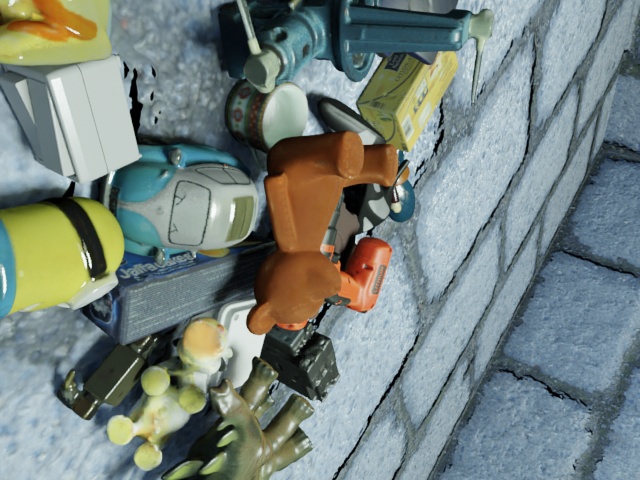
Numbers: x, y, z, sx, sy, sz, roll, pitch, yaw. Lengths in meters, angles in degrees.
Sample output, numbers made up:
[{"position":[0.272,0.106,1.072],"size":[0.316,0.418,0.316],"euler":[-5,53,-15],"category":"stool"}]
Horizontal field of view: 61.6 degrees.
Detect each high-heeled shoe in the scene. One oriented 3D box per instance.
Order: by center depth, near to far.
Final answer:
[{"position":[0.035,-0.092,0.744],"size":[0.145,0.086,0.248],"euler":[-49,140,13],"category":"high-heeled shoe"}]

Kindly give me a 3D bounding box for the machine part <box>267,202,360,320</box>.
[{"position":[-0.010,0.021,0.741],"size":[0.179,0.056,0.179],"euler":[-35,136,-43],"category":"machine part"}]

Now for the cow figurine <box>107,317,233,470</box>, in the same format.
[{"position":[-0.144,0.148,0.568],"size":[0.167,0.068,0.098],"euler":[-53,179,7],"category":"cow figurine"}]

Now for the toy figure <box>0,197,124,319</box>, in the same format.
[{"position":[-0.221,0.014,0.375],"size":[0.180,0.082,0.089],"euler":[-3,114,-55],"category":"toy figure"}]

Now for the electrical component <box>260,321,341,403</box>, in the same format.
[{"position":[-0.040,0.149,0.721],"size":[0.058,0.115,0.134],"euler":[-53,148,-30],"category":"electrical component"}]

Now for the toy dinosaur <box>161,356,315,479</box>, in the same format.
[{"position":[-0.110,0.274,0.645],"size":[0.198,0.105,0.470],"euler":[-38,154,-26],"category":"toy dinosaur"}]

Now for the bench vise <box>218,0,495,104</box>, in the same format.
[{"position":[0.035,-0.198,0.502],"size":[0.224,0.241,0.128],"euler":[-51,146,-55],"category":"bench vise"}]

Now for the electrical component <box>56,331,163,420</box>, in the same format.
[{"position":[-0.201,0.122,0.520],"size":[0.102,0.045,0.078],"euler":[-54,176,-16],"category":"electrical component"}]

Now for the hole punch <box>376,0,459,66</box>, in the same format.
[{"position":[0.110,-0.296,0.689],"size":[0.115,0.092,0.142],"euler":[12,103,-56],"category":"hole punch"}]

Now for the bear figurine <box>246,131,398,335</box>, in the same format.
[{"position":[-0.004,-0.002,0.531],"size":[0.120,0.132,0.195],"euler":[5,88,-57],"category":"bear figurine"}]

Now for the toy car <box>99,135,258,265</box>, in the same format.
[{"position":[-0.112,-0.031,0.497],"size":[0.161,0.103,0.109],"euler":[-7,116,-54],"category":"toy car"}]

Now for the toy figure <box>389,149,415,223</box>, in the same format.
[{"position":[0.121,-0.094,0.871],"size":[0.058,0.064,0.154],"euler":[-21,134,-1],"category":"toy figure"}]

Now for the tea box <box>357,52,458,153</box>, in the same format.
[{"position":[0.132,-0.227,0.787],"size":[0.169,0.068,0.098],"euler":[-59,150,-15],"category":"tea box"}]

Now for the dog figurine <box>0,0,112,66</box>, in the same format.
[{"position":[-0.200,-0.190,0.249],"size":[0.191,0.109,0.219],"euler":[-29,130,-46],"category":"dog figurine"}]

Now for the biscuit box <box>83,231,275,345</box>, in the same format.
[{"position":[-0.134,0.036,0.547],"size":[0.202,0.059,0.062],"euler":[-18,129,-53],"category":"biscuit box"}]
